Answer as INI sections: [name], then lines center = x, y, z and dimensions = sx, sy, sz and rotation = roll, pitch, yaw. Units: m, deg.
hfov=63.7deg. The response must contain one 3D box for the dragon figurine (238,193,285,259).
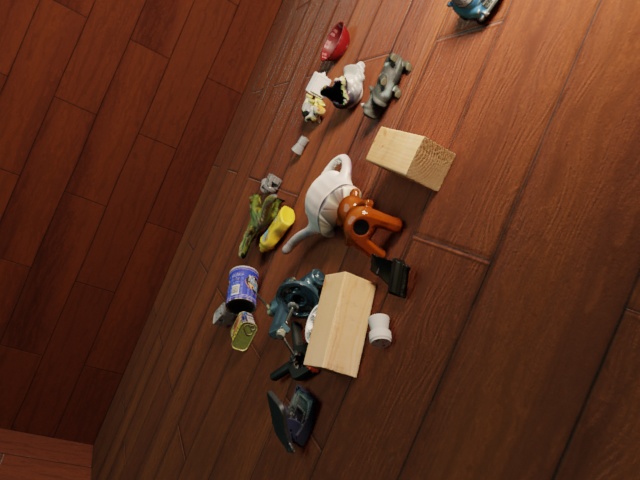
[dragon figurine]
center = -0.223, -0.044, 1.825
dimensions = 0.410, 0.122, 0.244
rotation = 180, 110, -80

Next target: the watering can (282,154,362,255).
[watering can]
center = 0.004, -0.072, 1.425
dimensions = 0.345, 0.103, 0.228
rotation = -62, 25, 12

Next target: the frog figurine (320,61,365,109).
[frog figurine]
center = 0.099, -0.493, 1.647
dimensions = 0.162, 0.123, 0.135
rotation = -40, -6, -38
